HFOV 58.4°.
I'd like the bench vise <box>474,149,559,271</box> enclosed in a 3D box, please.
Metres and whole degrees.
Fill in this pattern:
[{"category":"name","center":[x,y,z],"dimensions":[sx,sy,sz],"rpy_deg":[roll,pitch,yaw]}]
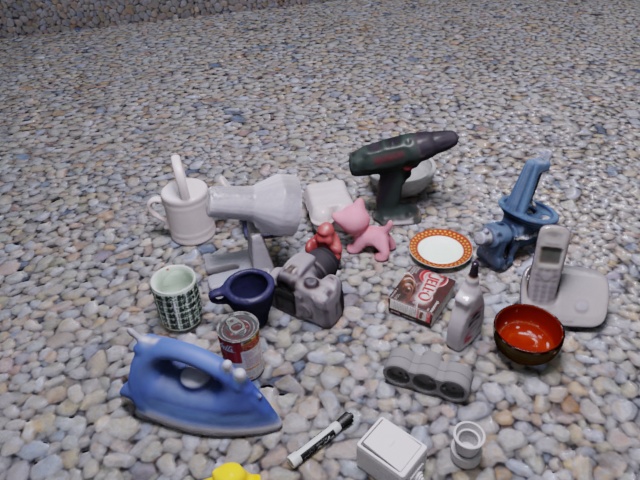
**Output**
[{"category":"bench vise","center":[0.392,-0.055,1.108],"dimensions":[0.121,0.220,0.208],"rpy_deg":[22,44,29]}]

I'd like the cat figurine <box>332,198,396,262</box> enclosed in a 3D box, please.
[{"category":"cat figurine","center":[0.092,-0.028,1.178],"dimensions":[0.127,0.118,0.067],"rpy_deg":[13,41,20]}]

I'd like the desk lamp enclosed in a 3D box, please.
[{"category":"desk lamp","center":[-0.132,-0.020,1.104],"dimensions":[0.203,0.214,0.117],"rpy_deg":[-12,39,-11]}]

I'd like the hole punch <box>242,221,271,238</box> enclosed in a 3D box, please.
[{"category":"hole punch","center":[-0.129,-0.067,1.264],"dimensions":[0.109,0.091,0.101],"rpy_deg":[-9,38,-7]}]

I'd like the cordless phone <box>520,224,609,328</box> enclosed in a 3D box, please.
[{"category":"cordless phone","center":[0.427,0.059,0.986],"dimensions":[0.147,0.185,0.094],"rpy_deg":[4,38,9]}]

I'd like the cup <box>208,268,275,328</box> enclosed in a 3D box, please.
[{"category":"cup","center":[-0.136,0.115,1.027],"dimensions":[0.118,0.095,0.091],"rpy_deg":[-10,38,-9]}]

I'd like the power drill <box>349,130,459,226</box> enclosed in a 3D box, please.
[{"category":"power drill","center":[0.177,-0.136,1.237],"dimensions":[0.229,0.209,0.075],"rpy_deg":[-5,38,-2]}]

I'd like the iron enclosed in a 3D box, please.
[{"category":"iron","center":[-0.181,0.209,0.871],"dimensions":[0.257,0.141,0.119],"rpy_deg":[10,40,17]}]

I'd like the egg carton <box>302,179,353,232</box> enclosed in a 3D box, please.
[{"category":"egg carton","center":[0.022,-0.076,1.284],"dimensions":[0.107,0.069,0.150],"rpy_deg":[-10,38,-8]}]

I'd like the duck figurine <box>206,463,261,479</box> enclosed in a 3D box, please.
[{"category":"duck figurine","center":[-0.121,0.329,0.758],"dimensions":[0.104,0.086,0.077],"rpy_deg":[1,38,6]}]

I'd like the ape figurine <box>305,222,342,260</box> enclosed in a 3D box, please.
[{"category":"ape figurine","center":[0.011,0.004,1.162],"dimensions":[0.077,0.092,0.076],"rpy_deg":[22,44,29]}]

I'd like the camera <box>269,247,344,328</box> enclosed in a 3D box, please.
[{"category":"camera","center":[-0.010,0.071,1.071],"dimensions":[0.142,0.101,0.137],"rpy_deg":[20,43,27]}]

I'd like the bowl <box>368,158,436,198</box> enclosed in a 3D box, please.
[{"category":"bowl","center":[0.190,-0.149,1.362],"dimensions":[0.167,0.075,0.167],"rpy_deg":[-2,38,2]}]

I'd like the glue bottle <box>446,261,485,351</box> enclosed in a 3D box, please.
[{"category":"glue bottle","center":[0.247,0.103,0.952],"dimensions":[0.037,0.173,0.078],"rpy_deg":[26,47,33]}]

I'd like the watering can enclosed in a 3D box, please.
[{"category":"watering can","center":[-0.280,-0.095,1.227],"dimensions":[0.173,0.194,0.100],"rpy_deg":[-26,43,-26]}]
